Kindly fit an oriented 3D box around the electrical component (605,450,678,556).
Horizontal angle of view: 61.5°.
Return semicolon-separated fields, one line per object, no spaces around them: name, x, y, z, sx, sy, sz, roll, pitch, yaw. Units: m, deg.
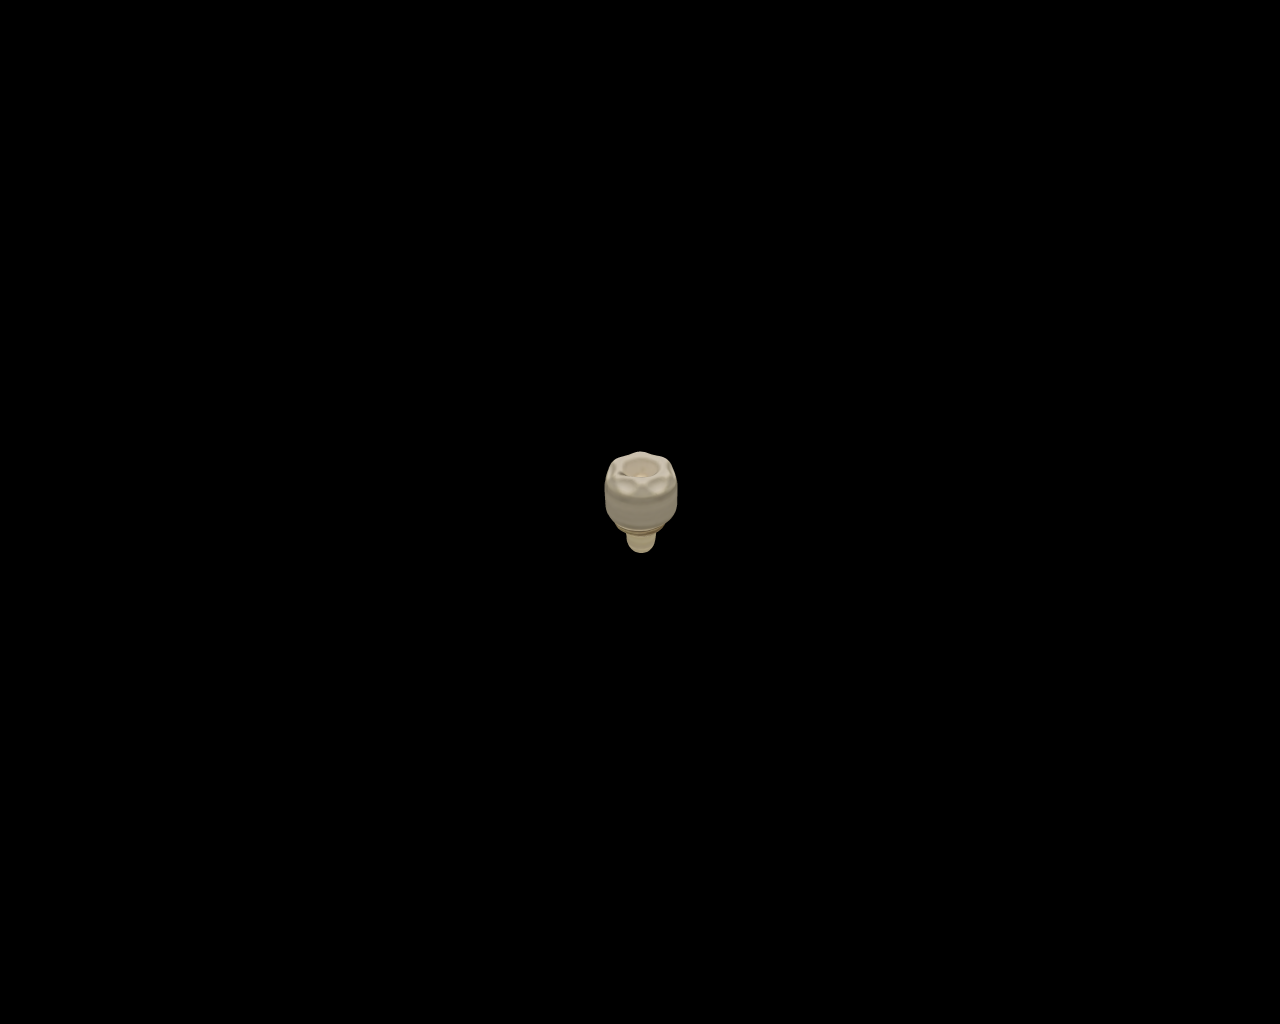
electrical component;0.001;-0.003;0.650;0.043;0.062;0.043;0;35;0
